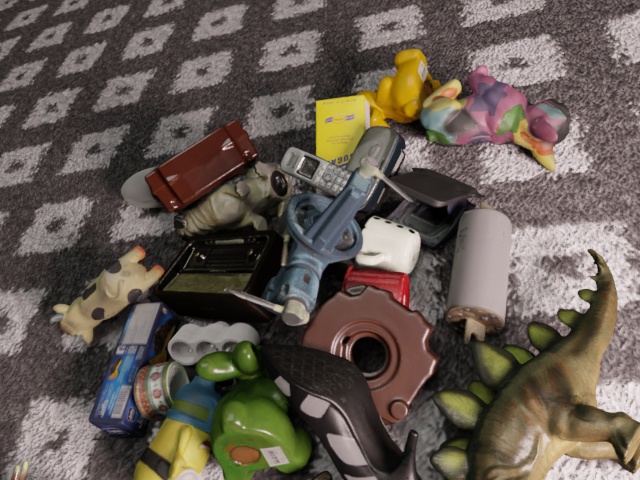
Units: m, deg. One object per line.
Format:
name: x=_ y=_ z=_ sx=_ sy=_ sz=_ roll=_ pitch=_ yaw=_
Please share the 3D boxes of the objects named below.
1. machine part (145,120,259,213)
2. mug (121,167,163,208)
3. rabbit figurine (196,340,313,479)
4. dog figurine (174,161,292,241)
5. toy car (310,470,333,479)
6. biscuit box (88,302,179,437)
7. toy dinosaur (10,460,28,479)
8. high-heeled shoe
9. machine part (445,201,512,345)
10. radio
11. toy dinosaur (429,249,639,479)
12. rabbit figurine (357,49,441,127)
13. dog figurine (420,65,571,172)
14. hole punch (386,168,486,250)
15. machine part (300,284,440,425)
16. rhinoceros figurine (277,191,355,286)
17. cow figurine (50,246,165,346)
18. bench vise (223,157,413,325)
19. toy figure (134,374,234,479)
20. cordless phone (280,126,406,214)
machine part: x=-0.219 y=-0.135 z=1.013 sx=0.201 sy=0.087 sz=0.201 roll=-36 pitch=11 yaw=-7
mug: x=-0.356 y=-0.116 z=1.118 sx=0.107 sy=0.080 sz=0.109 roll=-6 pitch=53 yaw=29
rabbit figurine: x=-0.095 y=0.203 z=0.707 sx=0.121 sy=0.159 sz=0.170 roll=-24 pitch=30 yaw=15
dog figurine: x=-0.161 y=-0.066 z=0.993 sx=0.191 sy=0.121 sz=0.172 roll=-11 pitch=12 yaw=36
toy car: x=-0.034 y=0.353 z=0.602 sx=0.202 sy=0.053 sz=0.089 roll=-38 pitch=58 yaw=-16
biscuit box: x=-0.282 y=0.197 z=0.831 sx=0.059 sy=0.062 sz=0.203 roll=-6 pitch=50 yaw=17
toy dinosaur: x=-0.323 y=0.431 z=0.619 sx=0.405 sy=0.131 sz=0.192 roll=31 pitch=68 yaw=32
high-heeled shoe: x=0.018 y=0.227 z=0.629 sx=0.249 sy=0.145 sz=0.086 roll=26 pitch=29 yaw=32
machine part: x=0.222 y=0.041 z=0.745 sx=0.079 sy=0.079 sz=0.243 roll=2 pitch=53 yaw=24
radio: x=-0.149 y=0.055 z=0.855 sx=0.230 sy=0.073 sz=0.131 roll=-2 pitch=49 yaw=39
toy dinosaur: x=0.246 y=0.189 z=0.595 sx=0.471 sy=0.104 sz=0.199 roll=-43 pitch=45 yaw=-21
rabbit figurine: x=0.134 y=-0.256 z=1.033 sx=0.173 sy=0.121 sz=0.162 roll=-4 pitch=58 yaw=37
dog figurine: x=0.297 y=-0.188 z=0.894 sx=0.191 sy=0.108 sz=0.219 roll=-31 pitch=49 yaw=-6
hole punch: x=0.174 y=-0.053 z=0.853 sx=0.116 sy=0.092 sz=0.142 roll=-21 pitch=35 yaw=-38
machine part: x=0.060 y=0.145 z=0.683 sx=0.180 sy=0.056 sz=0.179 roll=-2 pitch=81 yaw=13
rhinoceros figurine: x=-0.002 y=-0.003 z=0.878 sx=0.112 sy=0.073 sz=0.191 roll=-38 pitch=48 yaw=-13
cow figurine: x=-0.364 y=0.101 z=0.904 sx=0.195 sy=0.085 sz=0.127 roll=-34 pitch=7 yaw=33
bench vise: x=0.003 y=-0.005 z=0.710 sx=0.129 sy=0.240 sz=0.224 roll=35 pitch=36 yaw=-2
toy figure: x=-0.179 y=0.261 z=0.723 sx=0.089 sy=0.082 sz=0.180 roll=-4 pitch=54 yaw=34
cordless phone: x=0.036 y=-0.135 z=0.889 sx=0.184 sy=0.088 sz=0.146 roll=26 pitch=91 yaw=16
